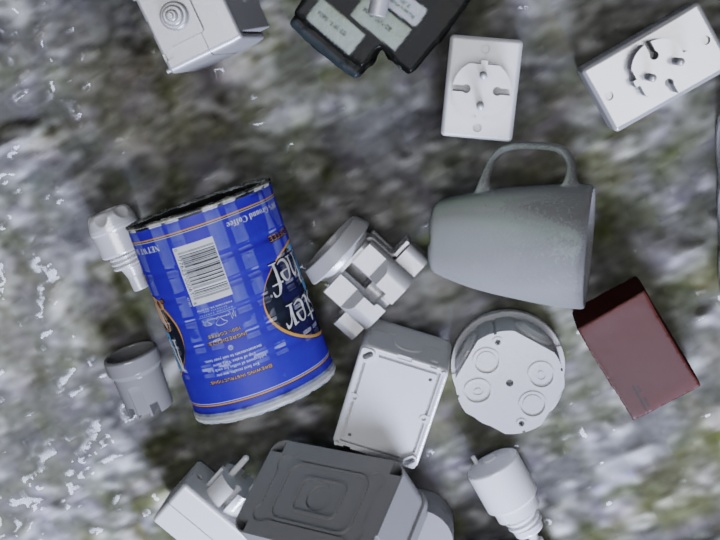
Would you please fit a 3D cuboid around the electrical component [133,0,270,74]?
[{"bbox_3d":[-0.102,-0.168,0.696,0.061,0.096,0.061,-23,99,10],"label":"electrical component"}]

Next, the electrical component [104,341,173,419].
[{"bbox_3d":[-0.161,0.081,0.786,0.040,0.040,0.046,-15,107,9],"label":"electrical component"}]

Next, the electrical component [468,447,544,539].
[{"bbox_3d":[0.110,0.165,0.775,0.040,0.040,0.078,-28,98,11],"label":"electrical component"}]

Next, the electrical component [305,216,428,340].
[{"bbox_3d":[0.000,0.000,0.742,0.057,0.058,0.078,42,103,-7],"label":"electrical component"}]

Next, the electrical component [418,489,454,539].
[{"bbox_3d":[0.003,0.214,0.780,0.138,0.073,0.052,-26,98,11],"label":"electrical component"}]

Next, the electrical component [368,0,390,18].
[{"bbox_3d":[0.017,-0.185,0.653,0.035,0.035,0.061,13,105,3],"label":"electrical component"}]

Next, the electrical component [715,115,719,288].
[{"bbox_3d":[0.278,-0.039,0.707,0.074,0.052,0.138,-4,102,7],"label":"electrical component"}]

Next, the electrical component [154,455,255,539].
[{"bbox_3d":[-0.099,0.169,0.794,0.066,0.047,0.076,41,103,-4],"label":"electrical component"}]

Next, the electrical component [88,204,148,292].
[{"bbox_3d":[-0.168,-0.014,0.768,0.035,0.035,0.061,-20,102,10],"label":"electrical component"}]

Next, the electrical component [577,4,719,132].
[{"bbox_3d":[0.189,-0.128,0.685,0.083,0.075,0.047,-30,98,11],"label":"electrical component"}]

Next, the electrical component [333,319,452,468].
[{"bbox_3d":[0.022,0.090,0.761,0.062,0.061,0.096,17,111,2],"label":"electrical component"}]

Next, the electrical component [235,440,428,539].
[{"bbox_3d":[-0.018,0.172,0.748,0.113,0.078,0.057,5,142,32],"label":"electrical component"}]

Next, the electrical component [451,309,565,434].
[{"bbox_3d":[0.104,0.071,0.750,0.080,0.051,0.080,1,102,6],"label":"electrical component"}]

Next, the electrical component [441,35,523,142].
[{"bbox_3d":[0.079,-0.118,0.698,0.047,0.076,0.065,6,103,5],"label":"electrical component"}]
